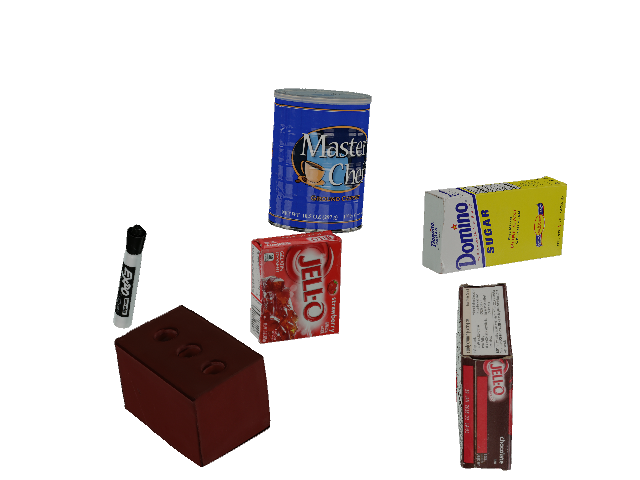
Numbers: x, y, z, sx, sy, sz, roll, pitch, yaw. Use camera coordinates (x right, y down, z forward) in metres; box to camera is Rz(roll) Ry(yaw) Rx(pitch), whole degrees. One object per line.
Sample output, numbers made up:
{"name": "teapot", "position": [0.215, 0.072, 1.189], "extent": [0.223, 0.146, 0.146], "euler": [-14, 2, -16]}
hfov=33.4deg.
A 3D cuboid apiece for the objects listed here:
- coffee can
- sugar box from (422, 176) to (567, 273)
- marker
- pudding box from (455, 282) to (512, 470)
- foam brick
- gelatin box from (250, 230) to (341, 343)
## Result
{"name": "coffee can", "position": [-0.002, -0.086, 1.131], "extent": [0.103, 0.140, 0.103], "euler": [3, 12, -1]}
{"name": "sugar box", "position": [0.205, -0.019, 1.255], "extent": [0.175, 0.093, 0.048], "euler": [-9, 19, -27]}
{"name": "marker", "position": [-0.189, 0.036, 1.057], "extent": [0.020, 0.121, 0.020], "euler": [11, 34, -7]}
{"name": "pudding box", "position": [0.116, 0.093, 0.754], "extent": [0.039, 0.090, 0.113], "euler": [0, 24, 5]}
{"name": "foam brick", "position": [-0.074, 0.083, 0.619], "extent": [0.052, 0.051, 0.078], "euler": [-27, 39, -37]}
{"name": "gelatin box", "position": [-0.021, 0.039, 0.904], "extent": [0.073, 0.089, 0.030], "euler": [-6, 22, -21]}
